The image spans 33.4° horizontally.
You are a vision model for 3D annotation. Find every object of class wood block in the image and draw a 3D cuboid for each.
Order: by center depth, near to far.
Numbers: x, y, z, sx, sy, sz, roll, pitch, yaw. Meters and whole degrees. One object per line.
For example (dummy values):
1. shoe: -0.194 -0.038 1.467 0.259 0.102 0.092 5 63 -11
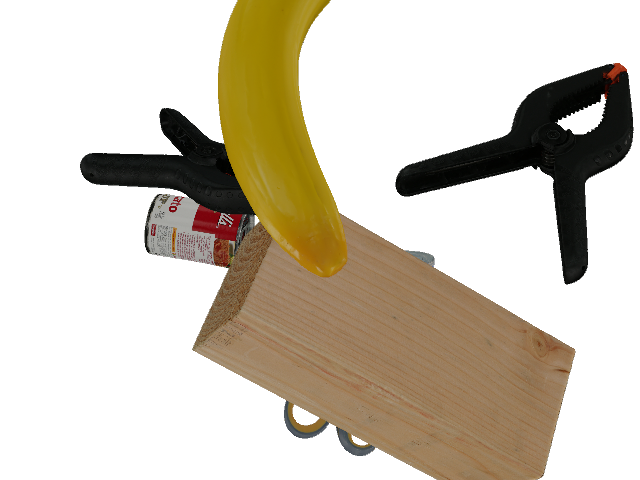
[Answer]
1. wood block: 0.040 0.067 0.659 0.206 0.090 0.090 30 -30 -13

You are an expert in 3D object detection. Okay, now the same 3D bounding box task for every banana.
1. banana: -0.014 -0.073 0.496 0.069 0.197 0.037 5 -33 2

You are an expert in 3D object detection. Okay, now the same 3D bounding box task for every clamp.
1. clamp: 0.185 -0.062 0.829 0.209 0.036 0.165 -38 57 -21
2. clamp: -0.101 -0.054 0.845 0.172 0.039 0.120 23 43 30

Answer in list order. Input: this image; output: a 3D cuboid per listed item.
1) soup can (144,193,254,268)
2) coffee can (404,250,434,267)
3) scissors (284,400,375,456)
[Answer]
1. soup can: -0.127 -0.009 1.130 0.102 0.068 0.068 10 1 9
2. coffee can: 0.073 0.088 1.143 0.103 0.140 0.103 -3 10 0
3. scissors: 0.009 0.101 0.956 0.096 0.202 0.016 -4 -37 -7
